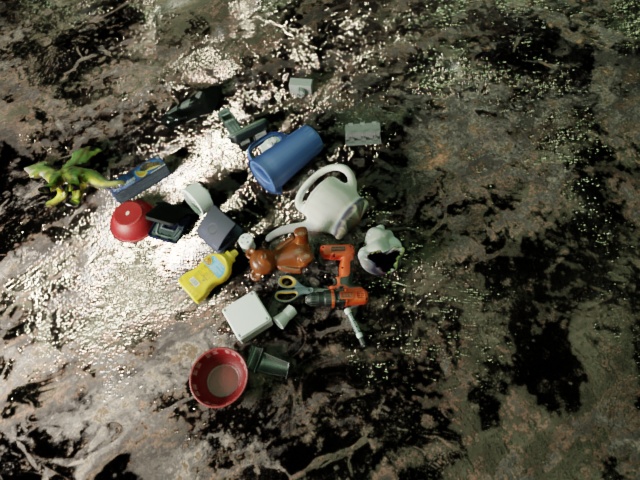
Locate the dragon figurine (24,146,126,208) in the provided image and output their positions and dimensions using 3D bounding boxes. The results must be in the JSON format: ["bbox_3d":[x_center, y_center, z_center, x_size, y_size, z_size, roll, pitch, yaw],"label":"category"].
[{"bbox_3d":[-0.817,-0.237,1.745,0.410,0.249,0.119,-6,-37,8],"label":"dragon figurine"}]

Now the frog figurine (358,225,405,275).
[{"bbox_3d":[0.178,0.029,1.559,0.137,0.120,0.162,-25,28,0],"label":"frog figurine"}]

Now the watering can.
[{"bbox_3d":[0.005,-0.082,1.620,0.226,0.349,0.102,37,-7,21],"label":"watering can"}]
